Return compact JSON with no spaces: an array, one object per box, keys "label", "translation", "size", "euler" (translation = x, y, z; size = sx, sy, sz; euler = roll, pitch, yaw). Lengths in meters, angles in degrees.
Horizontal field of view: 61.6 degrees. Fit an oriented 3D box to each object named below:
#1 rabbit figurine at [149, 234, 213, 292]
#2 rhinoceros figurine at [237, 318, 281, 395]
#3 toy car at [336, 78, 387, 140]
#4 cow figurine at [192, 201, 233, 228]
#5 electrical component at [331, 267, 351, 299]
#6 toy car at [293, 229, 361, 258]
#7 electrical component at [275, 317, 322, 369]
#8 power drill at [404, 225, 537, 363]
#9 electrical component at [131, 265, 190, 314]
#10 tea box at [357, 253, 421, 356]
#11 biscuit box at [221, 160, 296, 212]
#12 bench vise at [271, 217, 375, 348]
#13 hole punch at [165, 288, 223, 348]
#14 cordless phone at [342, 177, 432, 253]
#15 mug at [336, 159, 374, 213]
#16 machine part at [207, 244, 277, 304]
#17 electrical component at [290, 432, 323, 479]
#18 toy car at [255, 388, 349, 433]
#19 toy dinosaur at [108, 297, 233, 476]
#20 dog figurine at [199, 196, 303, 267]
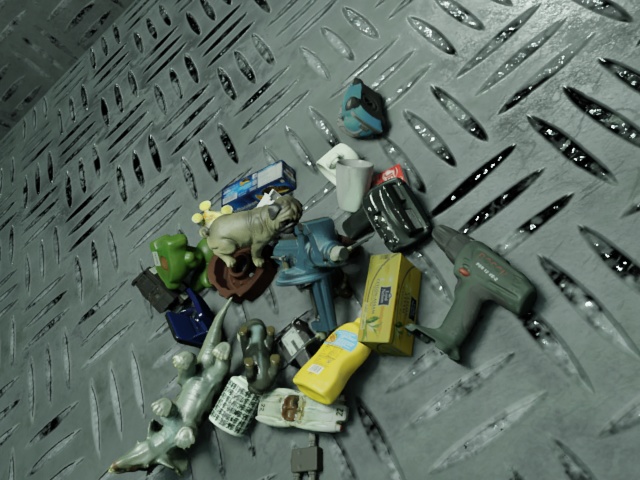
[{"label":"rabbit figurine","translation":[-0.308,0.047,1.331],"size":[0.121,0.170,0.159],"euler":[-16,92,50]},{"label":"rhinoceros figurine","translation":[-0.127,0.229,1.104],"size":[0.073,0.112,0.190],"euler":[-7,34,-12]},{"label":"toy car","translation":[0.087,-0.298,1.265],"size":[0.103,0.109,0.162],"euler":[-39,36,36]},{"label":"cow figurine","translation":[-0.231,-0.039,1.365],"size":[0.168,0.098,0.068],"euler":[13,68,21]},{"label":"electrical component","translation":[0.026,0.082,1.124],"size":[0.078,0.045,0.102],"euler":[-33,50,15]},{"label":"toy car","translation":[-0.002,-0.004,1.160],"size":[0.202,0.089,0.053],"euler":[17,85,44]},{"label":"electrical component","translation":[-0.035,0.221,1.086],"size":[0.075,0.047,0.119],"euler":[-49,47,4]},{"label":"power drill","translation":[0.240,0.096,0.943],"size":[0.207,0.085,0.232],"euler":[-50,49,-8]},{"label":"electrical component","translation":[-0.389,0.124,1.346],"size":[0.134,0.115,0.058],"euler":[45,104,-1]},{"label":"tea box","translation":[0.131,0.119,0.990],"size":[0.068,0.098,0.169],"euler":[-7,63,35]},{"label":"biscuit box","translation":[-0.159,-0.130,1.373],"size":[0.203,0.062,0.059],"euler":[-22,54,26]},{"label":"bench vise","translation":[-0.004,0.079,1.040],"size":[0.224,0.129,0.240],"euler":[-6,98,44]},{"label":"hole punch","translation":[-0.278,0.184,1.241],"size":[0.092,0.115,0.142],"euler":[-53,44,7]},{"label":"cordless phone","translation":[0.124,-0.026,1.100],"size":[0.184,0.089,0.146],"euler":[-40,73,41]},{"label":"mug","translation":[0.073,-0.119,1.176],"size":[0.081,0.109,0.107],"euler":[9,109,10]},{"label":"machine part","translation":[-0.183,0.063,1.280],"size":[0.179,0.056,0.179],"euler":[-15,59,27]},{"label":"electrical component","translation":[-0.026,0.406,0.991],"size":[0.063,0.021,0.094],"euler":[-18,56,29]},{"label":"toy car","translation":[-0.035,0.323,1.022],"size":[0.202,0.056,0.073],"euler":[-8,60,34]},{"label":"toy dinosaur","translation":[-0.269,0.329,1.145],"size":[0.131,0.192,0.405],"euler":[28,59,3]},{"label":"dog figurine","translation":[-0.145,-0.038,1.136],"size":[0.190,0.172,0.121],"euler":[-47,52,45]}]
